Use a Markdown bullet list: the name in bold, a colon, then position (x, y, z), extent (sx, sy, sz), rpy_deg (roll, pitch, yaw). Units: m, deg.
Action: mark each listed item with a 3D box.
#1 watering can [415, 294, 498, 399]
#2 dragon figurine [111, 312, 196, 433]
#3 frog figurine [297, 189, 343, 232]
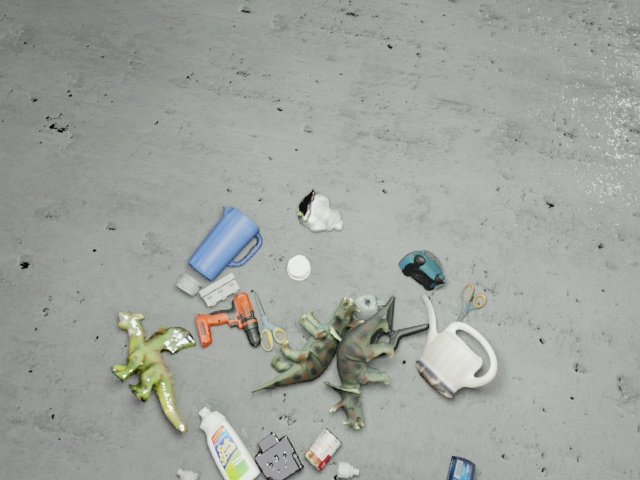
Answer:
- **watering can**: position (0.390, 0.345, 1.636), extent (0.225, 0.102, 0.353), rpy_deg (-46, 51, -2)
- **dragon figurine**: position (-0.494, 0.375, 1.602), extent (0.412, 0.120, 0.246), rpy_deg (36, 64, 10)
- **frog figurine**: position (0.006, -0.091, 1.814), extent (0.158, 0.121, 0.140), rpy_deg (25, 56, -31)
